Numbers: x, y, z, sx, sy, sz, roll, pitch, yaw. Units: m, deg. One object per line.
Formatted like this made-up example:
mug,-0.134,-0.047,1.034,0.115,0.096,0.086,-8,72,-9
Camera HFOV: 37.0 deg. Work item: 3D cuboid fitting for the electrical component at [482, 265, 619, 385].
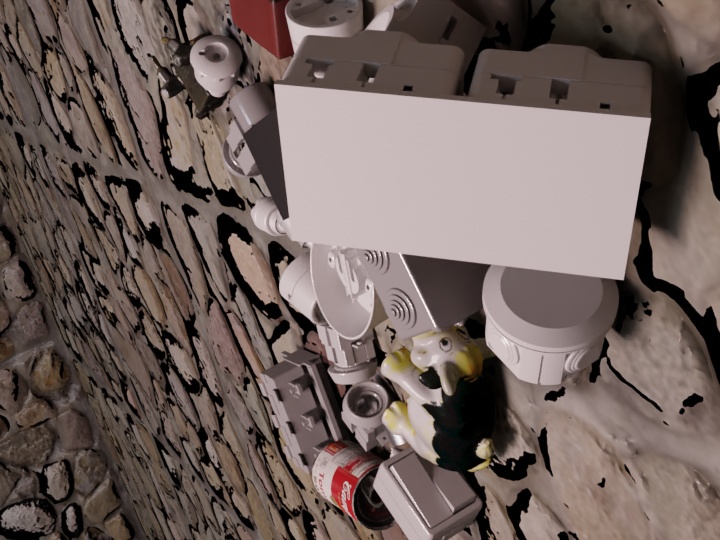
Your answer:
electrical component,0.114,0.026,0.656,0.080,0.080,0.051,48,158,32

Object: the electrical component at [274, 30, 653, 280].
electrical component,0.056,-0.064,0.583,0.186,0.060,0.105,7,134,11

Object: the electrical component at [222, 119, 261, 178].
electrical component,-0.102,-0.116,1.012,0.066,0.048,0.055,62,150,6

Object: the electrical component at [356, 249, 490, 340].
electrical component,0.051,-0.009,0.731,0.048,0.100,0.099,-26,90,54

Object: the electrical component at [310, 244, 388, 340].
electrical component,0.000,0.000,0.889,0.099,0.064,0.099,47,152,35

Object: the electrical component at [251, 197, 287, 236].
electrical component,-0.078,-0.049,1.045,0.061,0.035,0.035,30,140,48

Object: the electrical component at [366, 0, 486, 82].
electrical component,0.027,-0.122,0.653,0.056,0.089,0.050,31,165,-19

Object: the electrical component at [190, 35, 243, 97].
electrical component,-0.134,-0.186,1.009,0.048,0.048,0.062,56,163,17

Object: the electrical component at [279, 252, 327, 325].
electrical component,-0.040,0.018,1.008,0.047,0.055,0.055,42,149,34

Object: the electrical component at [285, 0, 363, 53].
electrical component,-0.024,-0.170,0.778,0.055,0.055,0.047,45,154,38

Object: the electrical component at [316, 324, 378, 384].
electrical component,-0.010,0.075,1.016,0.066,0.048,0.055,12,117,62

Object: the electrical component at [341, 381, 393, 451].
electrical component,0.008,0.138,1.043,0.066,0.048,0.055,51,161,29

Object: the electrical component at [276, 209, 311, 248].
electrical component,-0.050,-0.037,0.997,0.061,0.035,0.035,54,156,14

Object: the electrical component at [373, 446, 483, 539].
electrical component,0.058,0.196,0.975,0.096,0.062,0.061,54,155,23

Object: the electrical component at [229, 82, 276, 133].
electrical component,-0.085,-0.132,0.965,0.078,0.040,0.040,60,157,10

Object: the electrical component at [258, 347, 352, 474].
electrical component,-0.060,0.156,1.182,0.079,0.063,0.121,13,126,61
